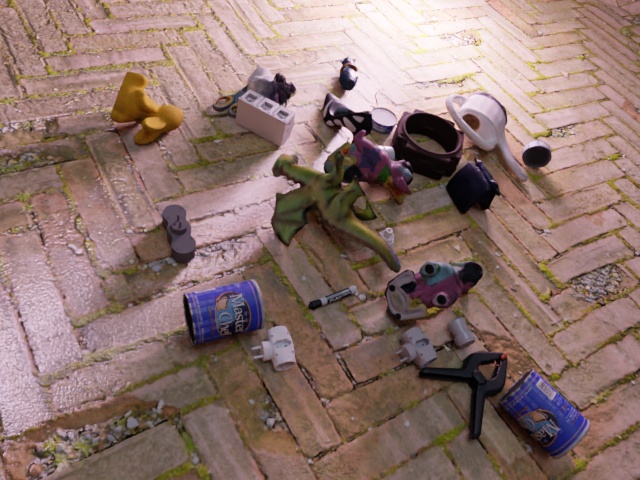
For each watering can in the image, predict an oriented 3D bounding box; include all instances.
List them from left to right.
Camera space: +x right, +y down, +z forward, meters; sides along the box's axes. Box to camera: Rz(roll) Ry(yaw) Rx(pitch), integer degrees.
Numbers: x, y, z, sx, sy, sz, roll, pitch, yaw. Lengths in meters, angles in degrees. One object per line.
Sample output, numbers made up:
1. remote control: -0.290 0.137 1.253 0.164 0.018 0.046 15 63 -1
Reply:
1. watering can: 0.536 -0.341 1.622 0.102 0.347 0.229 -45 3 46

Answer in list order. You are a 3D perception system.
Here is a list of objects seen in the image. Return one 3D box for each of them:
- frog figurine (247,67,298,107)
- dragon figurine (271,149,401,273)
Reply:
1. frog figurine: -0.162 -0.440 1.501 0.160 0.121 0.138 20 21 33
2. dragon figurine: 0.004 -0.062 1.237 0.243 0.417 0.120 -25 -23 1
